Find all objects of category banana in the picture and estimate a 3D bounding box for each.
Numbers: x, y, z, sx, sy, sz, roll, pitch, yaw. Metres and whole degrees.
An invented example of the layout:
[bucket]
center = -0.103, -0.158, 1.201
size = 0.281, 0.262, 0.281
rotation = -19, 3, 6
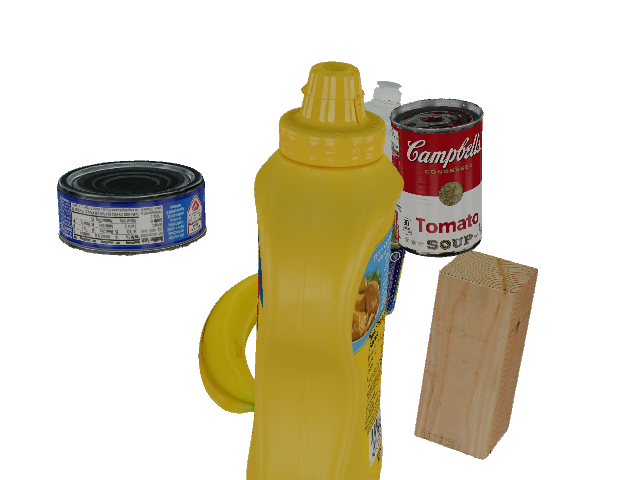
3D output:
[banana]
center = -0.064, 0.081, 0.874
size = 0.069, 0.037, 0.198
rotation = 18, 31, -12

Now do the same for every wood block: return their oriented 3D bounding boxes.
[wood block]
center = 0.176, 0.128, 1.209
size = 0.090, 0.206, 0.090
rotation = 16, 23, 24

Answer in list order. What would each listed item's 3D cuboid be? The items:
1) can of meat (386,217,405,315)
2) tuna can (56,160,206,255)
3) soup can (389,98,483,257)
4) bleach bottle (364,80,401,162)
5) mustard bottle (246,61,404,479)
[can of meat]
center = 0.053, 0.012, 1.033
size = 0.057, 0.084, 0.102
rotation = 9, 28, 1
[tuna can]
center = -0.109, -0.021, 0.620
size = 0.086, 0.034, 0.086
rotation = 1, 18, 0
[soup can]
center = 0.087, -0.047, 0.796
size = 0.068, 0.102, 0.068
rotation = -3, 25, 1
[bleach bottle]
center = 0.063, -0.057, 1.235
size = 0.068, 0.251, 0.103
rotation = -1, 22, -23
[mustard bottle]
center = 0.002, 0.023, 0.436
size = 0.058, 0.192, 0.096
rotation = 8, 25, 10
